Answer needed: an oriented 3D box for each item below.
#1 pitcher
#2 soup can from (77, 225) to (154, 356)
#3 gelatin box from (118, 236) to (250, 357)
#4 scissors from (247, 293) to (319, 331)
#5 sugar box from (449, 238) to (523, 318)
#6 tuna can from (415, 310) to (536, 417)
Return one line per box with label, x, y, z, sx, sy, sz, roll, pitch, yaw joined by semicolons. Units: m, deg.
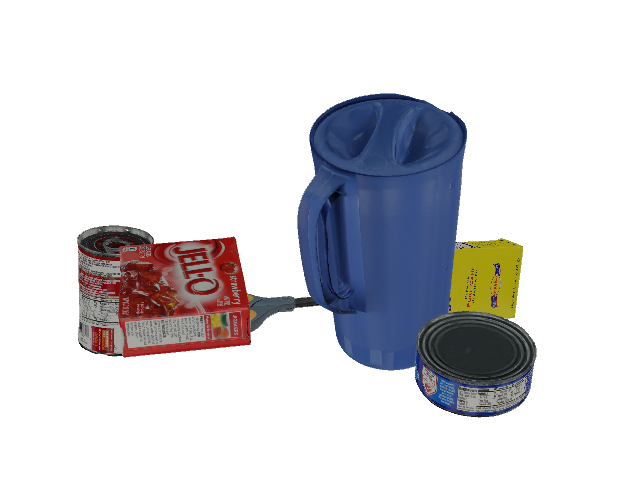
pitcher;0.055;0.004;0.965;0.149;0.243;0.145;-5;37;-1
soup can;-0.187;0.046;0.971;0.068;0.102;0.068;5;21;-2
gelatin box;-0.081;0.031;0.630;0.073;0.030;0.089;-5;28;-7
scissors;-0.045;0.081;1.203;0.201;0.016;0.096;3;25;-8
sugar box;0.154;0.050;1.248;0.175;0.093;0.048;-4;14;-33
tuna can;0.111;0.089;0.773;0.086;0.034;0.086;0;31;0
